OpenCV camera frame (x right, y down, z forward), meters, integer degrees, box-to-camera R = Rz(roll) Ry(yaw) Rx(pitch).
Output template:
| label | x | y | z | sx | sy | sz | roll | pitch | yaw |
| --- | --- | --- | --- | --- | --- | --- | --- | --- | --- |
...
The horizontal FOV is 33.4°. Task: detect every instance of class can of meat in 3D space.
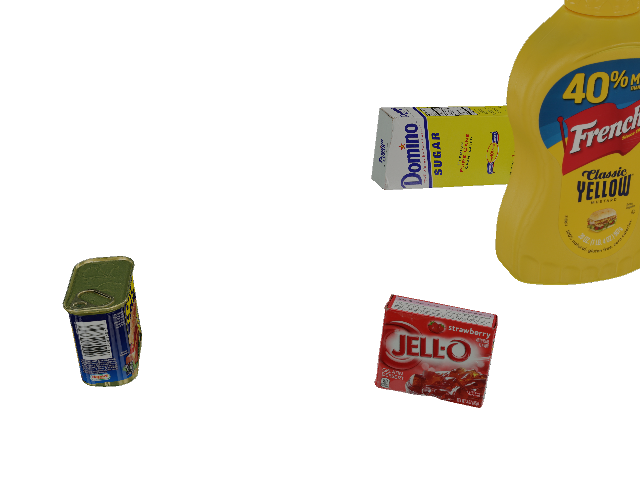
| label | x | y | z | sx | sy | sz | roll | pitch | yaw |
| --- | --- | --- | --- | --- | --- | --- | --- | --- | --- |
| can of meat | -0.197 | 0.075 | 0.985 | 0.057 | 0.084 | 0.102 | -5 | 26 | -2 |

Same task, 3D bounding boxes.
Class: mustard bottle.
| label | x | y | z | sx | sy | sz | roll | pitch | yaw |
| --- | --- | --- | --- | --- | --- | --- | --- | --- | --- |
| mustard bottle | 0.152 | -0.070 | 0.602 | 0.096 | 0.192 | 0.058 | -7 | 28 | -11 |

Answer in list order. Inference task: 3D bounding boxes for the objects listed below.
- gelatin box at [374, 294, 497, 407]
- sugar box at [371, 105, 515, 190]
| label | x | y | z | sx | sy | sz | roll | pitch | yaw |
| --- | --- | --- | --- | --- | --- | --- | --- | --- | --- |
| gelatin box | 0.092 | 0.089 | 0.853 | 0.089 | 0.073 | 0.030 | 10 | 23 | 11 |
| sugar box | 0.153 | -0.111 | 1.273 | 0.176 | 0.093 | 0.048 | -6 | 27 | -21 |
